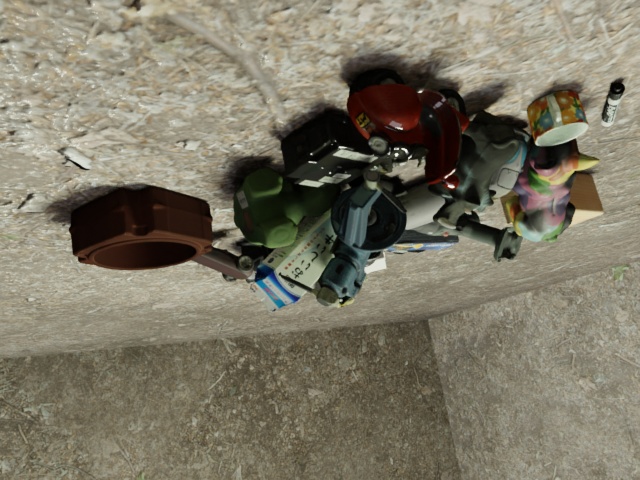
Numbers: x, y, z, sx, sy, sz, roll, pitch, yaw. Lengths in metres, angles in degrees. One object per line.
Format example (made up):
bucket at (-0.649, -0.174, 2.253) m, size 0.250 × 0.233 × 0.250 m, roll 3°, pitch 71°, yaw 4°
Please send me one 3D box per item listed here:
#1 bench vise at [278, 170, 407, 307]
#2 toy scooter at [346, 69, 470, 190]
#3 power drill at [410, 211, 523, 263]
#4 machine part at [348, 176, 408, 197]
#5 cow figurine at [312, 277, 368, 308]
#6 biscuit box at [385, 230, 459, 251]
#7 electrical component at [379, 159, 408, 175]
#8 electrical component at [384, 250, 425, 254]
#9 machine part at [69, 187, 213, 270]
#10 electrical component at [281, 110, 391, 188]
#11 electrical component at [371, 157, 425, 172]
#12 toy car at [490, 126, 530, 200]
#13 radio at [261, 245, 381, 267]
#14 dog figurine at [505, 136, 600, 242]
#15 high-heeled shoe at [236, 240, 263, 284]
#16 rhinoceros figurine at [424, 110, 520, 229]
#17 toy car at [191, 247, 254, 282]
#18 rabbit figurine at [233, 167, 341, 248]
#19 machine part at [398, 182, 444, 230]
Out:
bench vise at (0.055, -0.013, 0.825) m, size 0.223 × 0.129 × 0.240 m, roll -45°, pitch 161°, yaw -22°
toy scooter at (0.117, -0.128, 0.653) m, size 0.184 × 0.135 × 0.075 m, roll 2°, pitch 162°, yaw -31°
power drill at (0.300, -0.018, 1.122) m, size 0.208 × 0.086 × 0.232 m, roll 17°, pitch -167°, yaw 43°
machine part at (0.100, -0.093, 0.955) m, size 0.084 × 0.039 × 0.138 m, roll -10°, pitch 168°, yaw 33°
cow figurine at (0.054, 0.093, 1.160) m, size 0.068 × 0.098 × 0.167 m, roll -55°, pitch 159°, yaw 24°
biscuit box at (0.235, -0.011, 1.278) m, size 0.203 × 0.063 × 0.059 m, roll -1°, pitch 164°, yaw -27°
electrical component at (0.094, -0.125, 0.862) m, size 0.094 × 0.021 × 0.063 m, roll -10°, pitch 164°, yaw 5°
electrical component at (0.216, 0.005, 1.353) m, size 0.119 × 0.048 × 0.075 m, roll 1°, pitch 162°, yaw -35°
machine part at (-0.301, -0.010, 0.923) m, size 0.202 × 0.087 × 0.201 m, roll -19°, pitch 161°, yaw 28°
electrical component at (0.013, -0.122, 0.760) m, size 0.115 × 0.058 × 0.134 m, roll 7°, pitch 158°, yaw -41°
electrical component at (0.118, -0.134, 0.797) m, size 0.102 × 0.045 × 0.078 m, roll -9°, pitch 166°, yaw -1°
toy car at (0.256, -0.111, 0.858) m, size 0.109 × 0.103 × 0.162 m, roll 8°, pitch 155°, yaw -44°
radio at (-0.002, -0.003, 1.037) m, size 0.230 × 0.131 × 0.073 m, roll -8°, pitch 166°, yaw -2°
dog figurine at (0.382, -0.089, 0.891) m, size 0.109 × 0.191 × 0.219 m, roll -8°, pitch 179°, yaw 7°
high-heeled shoe at (-0.103, 0.033, 1.193) m, size 0.145 × 0.086 × 0.248 m, roll -8°, pitch 159°, yaw -2°
rhinoceros figurine at (0.219, -0.097, 0.789) m, size 0.073 × 0.112 × 0.190 m, roll -36°, pitch 162°, yaw -42°
toy car at (-0.230, 0.029, 1.101) m, size 0.202 × 0.053 × 0.089 m, roll 25°, pitch 153°, yaw -20°
rabbit figurine at (-0.047, -0.051, 0.884) m, size 0.170 × 0.121 × 0.159 m, roll -19°, pitch 174°, yaw -25°
machine part at (0.223, -0.078, 1.003) m, size 0.243 × 0.079 × 0.079 m, roll -22°, pitch 160°, yaw 35°
